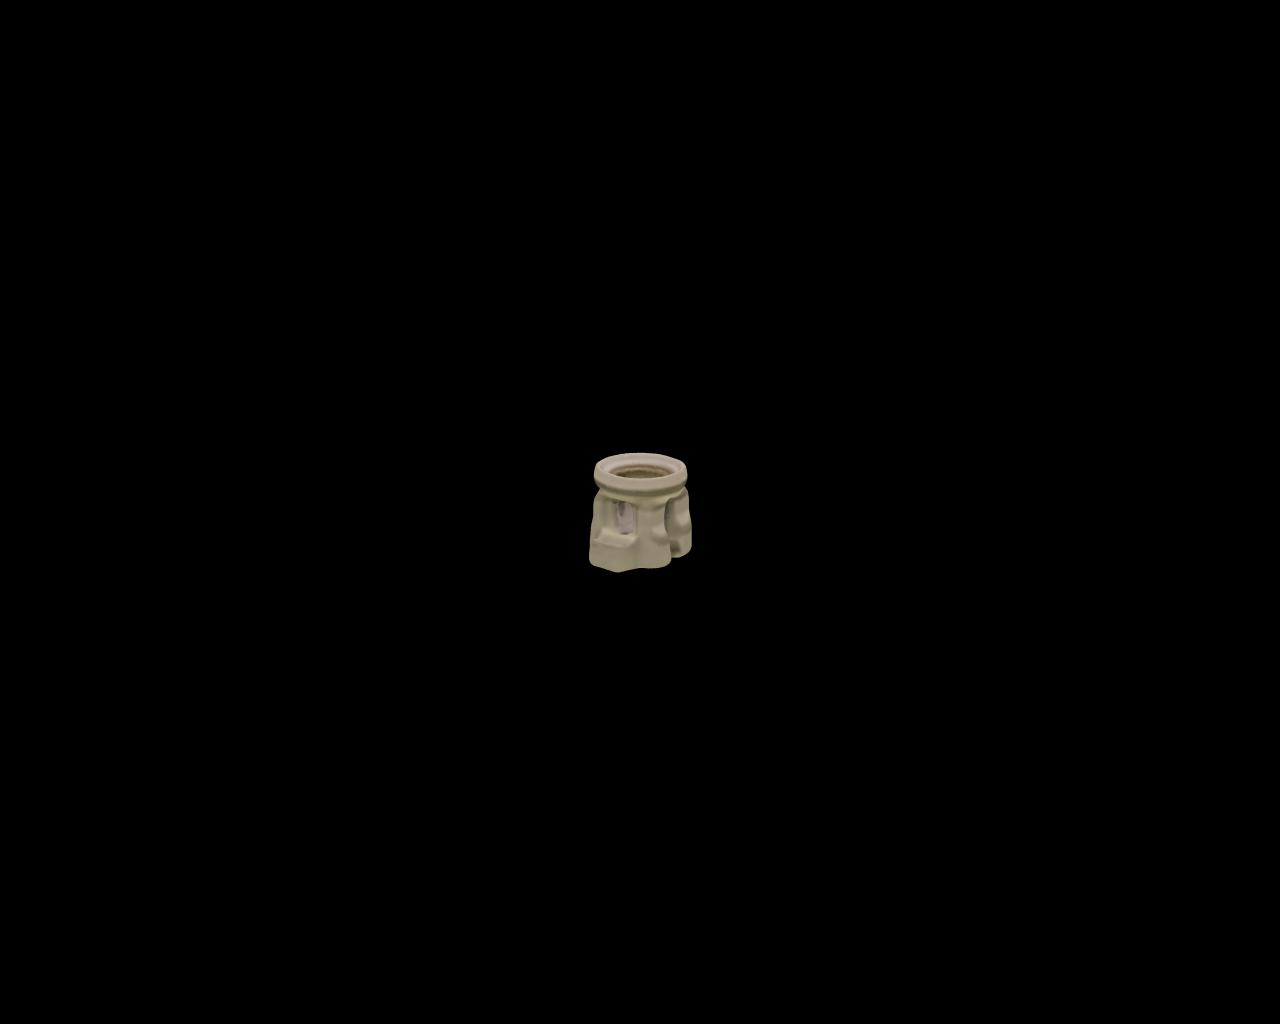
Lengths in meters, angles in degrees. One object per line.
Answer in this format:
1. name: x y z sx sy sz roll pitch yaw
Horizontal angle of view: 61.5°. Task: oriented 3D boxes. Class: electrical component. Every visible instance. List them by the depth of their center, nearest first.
1. electrical component: 0.001 -0.003 0.650 0.058 0.056 0.078 14 24 33
